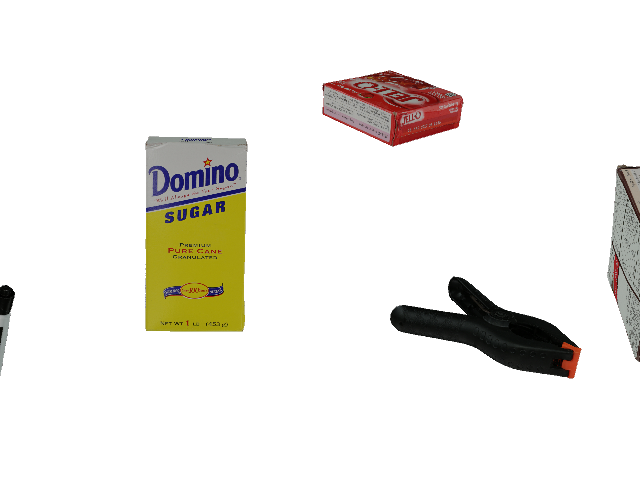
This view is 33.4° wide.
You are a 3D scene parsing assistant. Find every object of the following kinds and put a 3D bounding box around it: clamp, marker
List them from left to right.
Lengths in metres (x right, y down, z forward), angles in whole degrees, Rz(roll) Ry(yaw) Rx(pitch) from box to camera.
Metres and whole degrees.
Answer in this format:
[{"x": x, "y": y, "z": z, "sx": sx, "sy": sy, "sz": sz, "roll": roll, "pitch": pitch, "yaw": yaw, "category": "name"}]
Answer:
[{"x": -0.315, "y": 0.093, "z": 1.041, "sx": 0.020, "sy": 0.121, "sz": 0.020, "roll": 14, "pitch": 32, "yaw": -9, "category": "marker"}, {"x": 0.163, "y": 0.079, "z": 0.995, "sx": 0.172, "sy": 0.039, "sz": 0.120, "roll": 20, "pitch": 32, "yaw": 23, "category": "clamp"}]

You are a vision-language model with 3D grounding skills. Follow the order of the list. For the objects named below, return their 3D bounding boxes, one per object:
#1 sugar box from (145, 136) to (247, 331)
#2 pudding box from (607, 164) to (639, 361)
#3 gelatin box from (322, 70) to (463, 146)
[{"x": -0.114, "y": -0.006, "z": 0.981, "sx": 0.093, "sy": 0.176, "sz": 0.048, "roll": 0, "pitch": 14, "yaw": -5, "category": "sugar box"}, {"x": 0.217, "y": 0.012, "z": 0.695, "sx": 0.039, "sy": 0.090, "sz": 0.113, "roll": -1, "pitch": 28, "yaw": 4, "category": "pudding box"}, {"x": 0.056, "y": -0.108, "z": 0.849, "sx": 0.073, "sy": 0.030, "sz": 0.089, "roll": -17, "pitch": 31, "yaw": -35, "category": "gelatin box"}]
